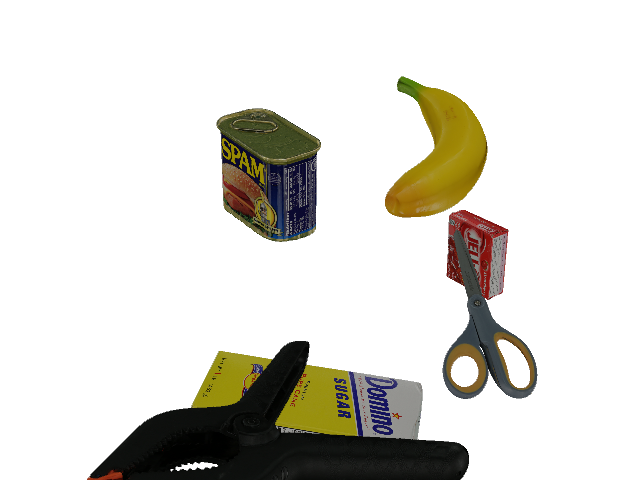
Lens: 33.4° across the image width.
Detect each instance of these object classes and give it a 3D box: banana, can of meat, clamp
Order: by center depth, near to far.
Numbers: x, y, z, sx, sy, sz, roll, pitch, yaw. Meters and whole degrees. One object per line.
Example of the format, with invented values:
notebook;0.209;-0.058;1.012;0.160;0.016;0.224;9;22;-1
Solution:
clamp;-0.042;0.115;0.622;0.209;0.036;0.165;-9;25;-30
banana;0.084;-0.062;0.754;0.069;0.037;0.197;5;30;3
can of meat;-0.046;-0.056;0.927;0.057;0.084;0.102;-20;37;-30

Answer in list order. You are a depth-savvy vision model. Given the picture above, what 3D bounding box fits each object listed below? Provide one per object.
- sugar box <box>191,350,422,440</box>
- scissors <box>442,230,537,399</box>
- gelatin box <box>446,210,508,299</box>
sugar box;-0.008;0.139;0.858;0.176;0.048;0.093;6;25;7
scissors;0.140;0.077;1.047;0.096;0.202;0.016;-21;-37;-10
gelatin box;0.187;0.016;1.285;0.030;0.089;0.073;-20;33;-32
